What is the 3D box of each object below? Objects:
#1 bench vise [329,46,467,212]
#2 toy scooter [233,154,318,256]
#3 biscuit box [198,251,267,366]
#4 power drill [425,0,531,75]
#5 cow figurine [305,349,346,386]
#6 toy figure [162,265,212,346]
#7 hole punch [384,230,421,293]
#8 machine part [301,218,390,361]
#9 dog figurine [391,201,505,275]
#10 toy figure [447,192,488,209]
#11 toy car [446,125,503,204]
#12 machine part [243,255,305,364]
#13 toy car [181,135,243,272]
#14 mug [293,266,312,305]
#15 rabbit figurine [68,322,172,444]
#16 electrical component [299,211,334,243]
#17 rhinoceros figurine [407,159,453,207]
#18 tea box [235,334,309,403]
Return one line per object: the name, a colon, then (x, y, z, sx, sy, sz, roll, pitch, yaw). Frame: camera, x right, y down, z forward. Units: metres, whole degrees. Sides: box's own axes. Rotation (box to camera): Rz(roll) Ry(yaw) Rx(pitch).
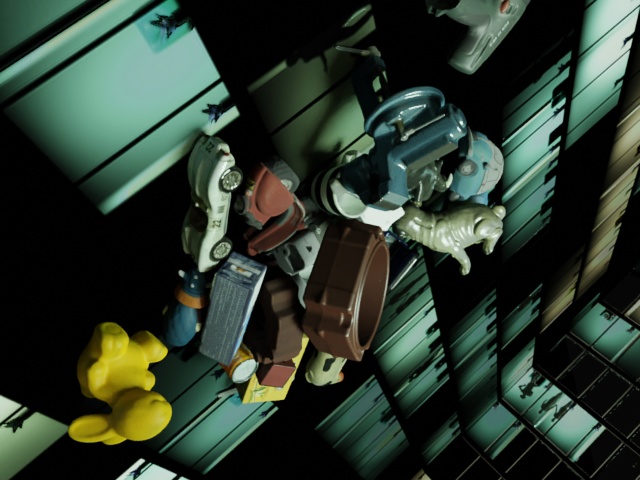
bench vise: (0.092, -0.170, 0.791, 0.129, 0.240, 0.223, 1, 154, -43)
toy scooter: (-0.080, -0.042, 0.834, 0.135, 0.075, 0.183, -43, 149, -4)
biscuit box: (-0.141, 0.112, 0.840, 0.059, 0.063, 0.202, -64, 177, -49)
power drill: (0.262, -0.395, 0.859, 0.207, 0.086, 0.232, 3, 124, -56)
cow figurine: (0.021, 0.244, 1.199, 0.127, 0.086, 0.194, -10, 131, -48)
toy figure: (-0.207, 0.098, 0.843, 0.064, 0.058, 0.154, 13, 118, -26)
hole punch: (0.145, 0.043, 1.147, 0.142, 0.092, 0.116, -55, 174, 5)
machine part: (0.051, 0.084, 0.884, 0.201, 0.087, 0.201, 64, 41, -57)
dog figurine: (0.259, -0.043, 1.098, 0.190, 0.121, 0.172, 33, 101, -18)
toy figure: (0.327, -0.071, 1.218, 0.082, 0.089, 0.180, -19, 127, -40)
toy car: (0.318, -0.145, 1.091, 0.103, 0.109, 0.161, 5, 137, 5)
machine part: (-0.091, 0.116, 0.890, 0.056, 0.180, 0.179, -13, 132, -33)
toy car: (-0.155, -0.048, 0.748, 0.056, 0.074, 0.201, -15, 133, -37)
mug: (-0.029, 0.115, 1.011, 0.081, 0.110, 0.107, -3, 139, -50)
rabbit figurine: (-0.290, 0.226, 0.784, 0.162, 0.173, 0.121, -49, 148, -6)
electrical component: (-0.002, -0.004, 0.971, 0.078, 0.045, 0.102, -35, 142, -15)
rhinoceros figurine: (0.185, -0.129, 1.032, 0.190, 0.073, 0.112, 23, 95, -51)
tea box: (-0.099, 0.237, 1.061, 0.098, 0.068, 0.169, 3, 120, -29)
